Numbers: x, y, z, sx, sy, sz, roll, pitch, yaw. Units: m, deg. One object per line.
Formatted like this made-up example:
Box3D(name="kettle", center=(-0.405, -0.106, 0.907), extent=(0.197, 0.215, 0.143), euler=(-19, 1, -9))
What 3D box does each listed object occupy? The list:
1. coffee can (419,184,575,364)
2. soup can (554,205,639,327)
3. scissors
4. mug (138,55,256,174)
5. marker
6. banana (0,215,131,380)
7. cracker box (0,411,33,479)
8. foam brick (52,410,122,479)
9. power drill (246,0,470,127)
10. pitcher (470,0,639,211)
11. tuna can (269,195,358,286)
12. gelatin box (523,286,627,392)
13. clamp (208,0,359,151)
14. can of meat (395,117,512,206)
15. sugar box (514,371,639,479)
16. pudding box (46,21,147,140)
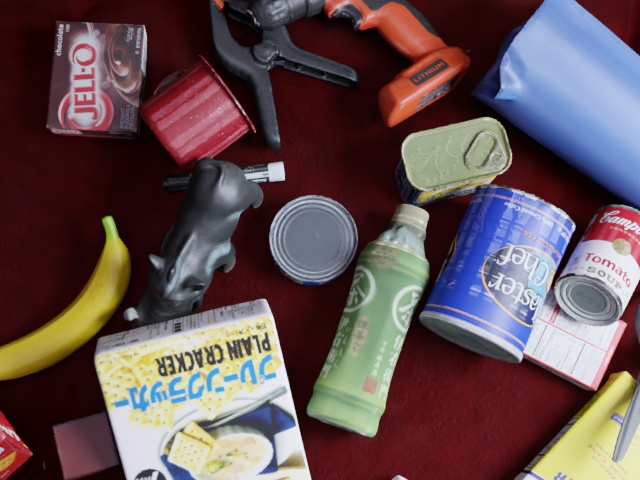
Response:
Box3D(name="coffee can", center=(0.167, 0.032, 1.009), extent=(0.103, 0.103, 0.140), euler=(24, 79, 2))
Box3D(name="soup can", center=(0.272, 0.024, 1.014), extent=(0.068, 0.069, 0.102), euler=(35, 56, 4))
Box3D(name="scissors", center=(0.325, 0.135, 1.003), extent=(0.096, 0.016, 0.201), euler=(25, 55, -10))
Box3D(name="mug", center=(-0.128, -0.126, 1.043), extent=(0.081, 0.093, 0.117), euler=(-37, 53, -3))
Box3D(name="marker", center=(-0.096, -0.062, 1.061), extent=(0.121, 0.020, 0.020), euler=(-7, 80, -3))
Box3D(name="banana", center=(-0.242, 0.070, 1.019), extent=(0.069, 0.037, 0.197), euler=(41, 83, -8))
Box3D(name="cracker box", center=(-0.385, 0.165, 0.953), extent=(0.164, 0.072, 0.214), euler=(-42, 65, -8))
Box3D(name="foam brick", center=(-0.208, 0.189, 0.981), extent=(0.051, 0.078, 0.053), euler=(-15, 79, -4))
Box3D(name="power drill", center=(0.044, -0.207, 1.056), extent=(0.184, 0.057, 0.188), euler=(-32, 80, -18))
Box3D(name="pitcher", center=(0.282, -0.129, 1.039), extent=(0.243, 0.145, 0.149), euler=(39, 93, 1))
Box3D(name="tuna can", center=(-0.007, 0.001, 1.044), extent=(0.086, 0.034, 0.086), euler=(0, 79, -2))
Box3D(name="gelatin box", center=(0.241, 0.095, 1.037), extent=(0.089, 0.030, 0.073), euler=(26, 81, 3))
Box3D(name="clamp", center=(-0.059, -0.173, 1.071), extent=(0.171, 0.039, 0.120), euler=(39, 68, 5))
Box3D(name="can of meat", center=(0.126, -0.073, 1.037), extent=(0.102, 0.084, 0.057), euler=(-14, 80, -4))
Box3D(name="sugar box", center=(0.258, 0.218, 1.007), extent=(0.093, 0.048, 0.176), euler=(44, 79, 7))
Box3D(name="pudding box", center=(-0.221, -0.159, 1.064), extent=(0.090, 0.039, 0.113), euler=(3, 79, -1))
